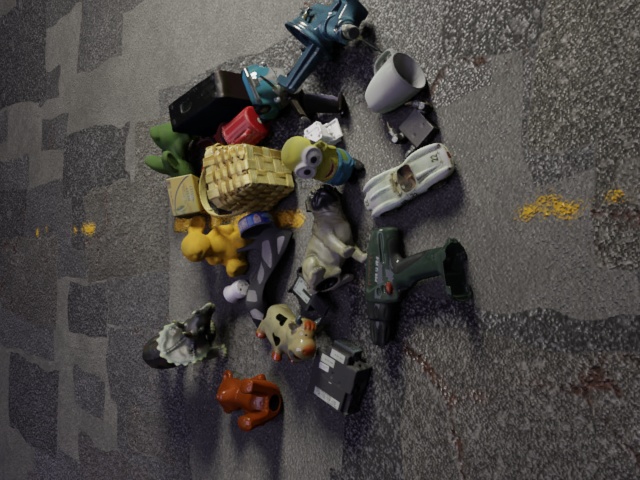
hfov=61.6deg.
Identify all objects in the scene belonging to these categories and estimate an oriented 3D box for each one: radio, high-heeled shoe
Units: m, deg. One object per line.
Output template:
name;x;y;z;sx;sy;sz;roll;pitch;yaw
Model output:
radio;-0.267;-0.334;1.336;0.230;0.131;0.073;-20;79;40
high-heeled shoe;-0.106;0.095;1.257;0.145;0.086;0.248;-13;100;10

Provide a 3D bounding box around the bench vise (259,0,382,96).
bench vise;-0.011;-0.393;1.106;0.240;0.128;0.224;-53;49;8

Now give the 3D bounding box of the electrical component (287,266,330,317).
electrical component;-0.011;0.116;1.166;0.119;0.047;0.074;37;114;35

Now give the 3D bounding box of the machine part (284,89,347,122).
machine part;-0.005;-0.288;1.152;0.139;0.084;0.039;9;63;32

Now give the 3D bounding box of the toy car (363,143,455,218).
toy car;0.160;-0.109;1.011;0.202;0.056;0.073;-30;71;37

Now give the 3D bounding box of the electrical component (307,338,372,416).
electrical component;0.042;0.277;1.115;0.115;0.058;0.134;25;106;37

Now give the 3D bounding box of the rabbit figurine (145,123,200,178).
rabbit figurine;-0.380;-0.227;1.441;0.121;0.159;0.170;-13;96;31

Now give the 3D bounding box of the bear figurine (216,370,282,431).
bear figurine;-0.192;0.372;1.277;0.196;0.132;0.120;0;82;36

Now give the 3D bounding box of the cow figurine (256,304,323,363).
cow figurine;-0.063;0.199;1.169;0.195;0.085;0.127;37;112;57

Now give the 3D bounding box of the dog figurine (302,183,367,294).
dog figurine;0.001;-0.004;1.121;0.172;0.121;0.191;-37;58;12

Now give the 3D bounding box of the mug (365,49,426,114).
mug;0.130;-0.299;1.023;0.107;0.081;0.109;-40;70;45

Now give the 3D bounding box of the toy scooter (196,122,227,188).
toy scooter;-0.273;-0.212;1.380;0.135;0.075;0.183;14;96;41

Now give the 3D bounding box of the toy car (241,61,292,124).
toy car;-0.109;-0.332;1.211;0.103;0.161;0.109;-21;80;3

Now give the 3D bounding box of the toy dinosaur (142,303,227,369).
toy dinosaur;-0.389;0.283;1.405;0.405;0.192;0.131;-26;71;37

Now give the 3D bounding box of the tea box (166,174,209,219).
tea box;-0.332;-0.107;1.364;0.068;0.169;0.098;-11;93;-2

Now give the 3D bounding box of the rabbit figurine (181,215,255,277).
rabbit figurine;-0.266;0.006;1.310;0.163;0.173;0.121;40;119;29

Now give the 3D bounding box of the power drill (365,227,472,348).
power drill;0.172;0.084;0.994;0.207;0.086;0.232;-12;80;48

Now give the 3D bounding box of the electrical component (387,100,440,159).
electrical component;0.175;-0.211;1.005;0.102;0.045;0.078;-44;61;32

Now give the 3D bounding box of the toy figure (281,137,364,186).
toy figure;0.003;-0.152;1.068;0.089;0.180;0.082;17;99;43
